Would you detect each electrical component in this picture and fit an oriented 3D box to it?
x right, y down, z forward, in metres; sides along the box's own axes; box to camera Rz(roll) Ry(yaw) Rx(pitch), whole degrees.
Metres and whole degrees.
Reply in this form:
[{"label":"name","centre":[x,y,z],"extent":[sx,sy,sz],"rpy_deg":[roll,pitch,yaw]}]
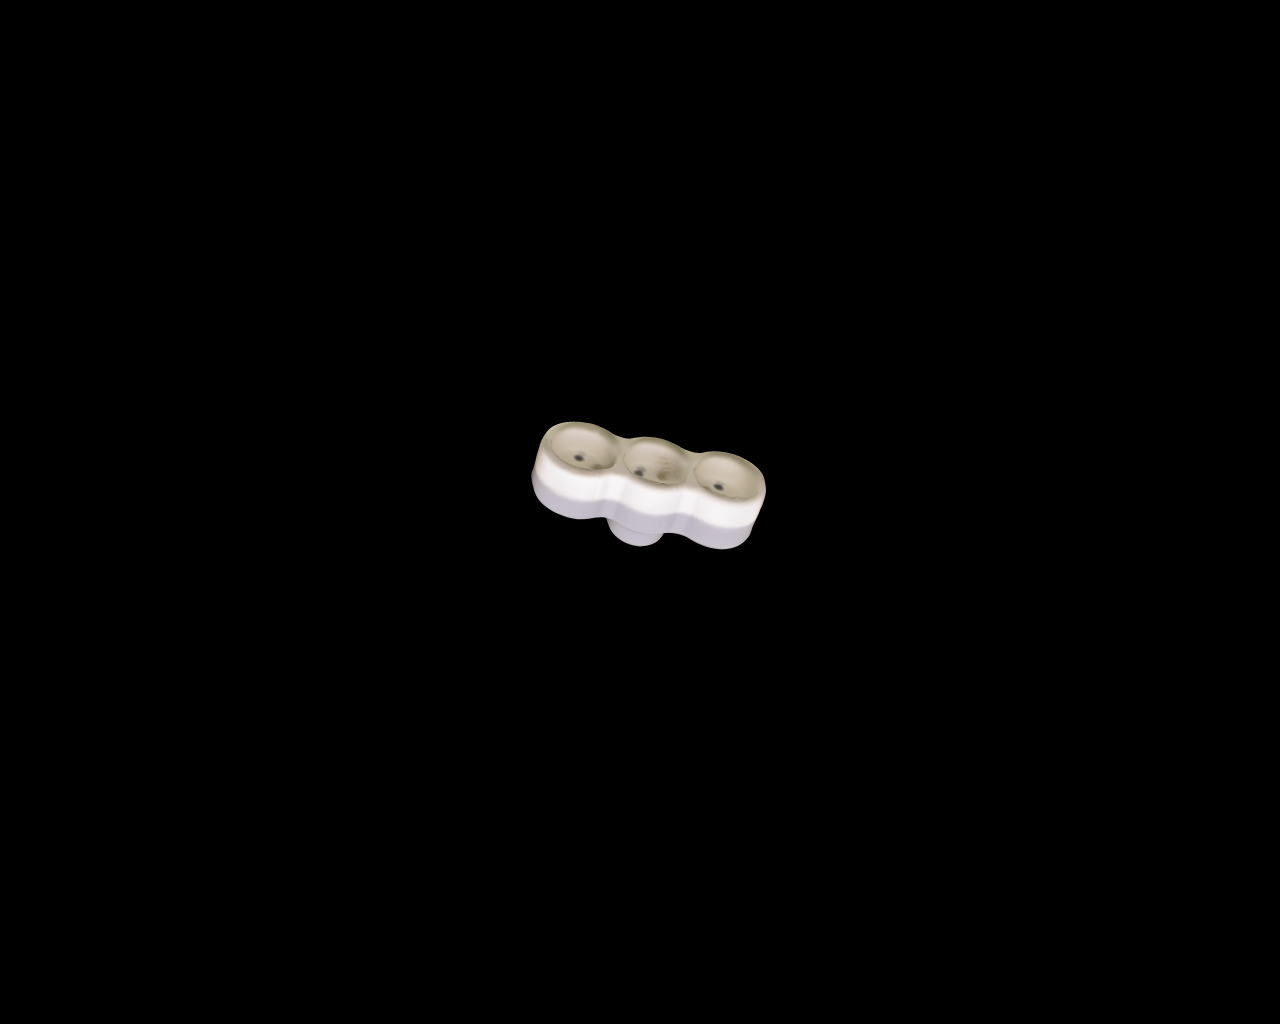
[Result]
[{"label":"electrical component","centre":[0.001,-0.003,0.650],"extent":[0.138,0.073,0.052],"rpy_deg":[12,40,-10]}]
